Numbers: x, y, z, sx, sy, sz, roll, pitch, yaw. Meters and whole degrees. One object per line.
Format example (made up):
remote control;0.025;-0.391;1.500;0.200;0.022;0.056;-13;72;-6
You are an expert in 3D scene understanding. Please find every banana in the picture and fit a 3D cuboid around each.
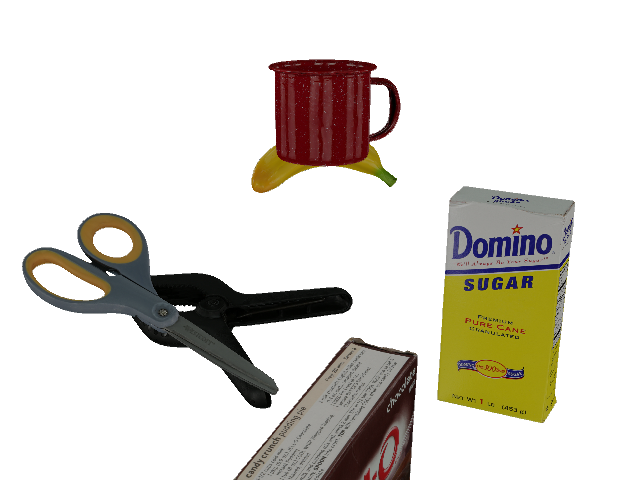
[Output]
banana;-0.002;-0.086;1.137;0.197;0.037;0.070;-7;48;-39

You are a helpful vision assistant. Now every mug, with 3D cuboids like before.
mug;0.013;-0.112;0.926;0.117;0.081;0.093;-5;16;-18

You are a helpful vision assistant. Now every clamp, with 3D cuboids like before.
clamp;-0.086;0.067;0.968;0.210;0.036;0.164;19;37;29

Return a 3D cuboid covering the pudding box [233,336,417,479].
pudding box;0.005;0.109;0.463;0.039;0.090;0.113;14;33;20

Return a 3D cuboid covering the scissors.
scissors;-0.107;0.036;0.740;0.202;0.096;0.016;18;-40;9

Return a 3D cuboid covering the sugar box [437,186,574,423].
sugar box;0.146;0.051;0.850;0.093;0.176;0.048;9;23;23
